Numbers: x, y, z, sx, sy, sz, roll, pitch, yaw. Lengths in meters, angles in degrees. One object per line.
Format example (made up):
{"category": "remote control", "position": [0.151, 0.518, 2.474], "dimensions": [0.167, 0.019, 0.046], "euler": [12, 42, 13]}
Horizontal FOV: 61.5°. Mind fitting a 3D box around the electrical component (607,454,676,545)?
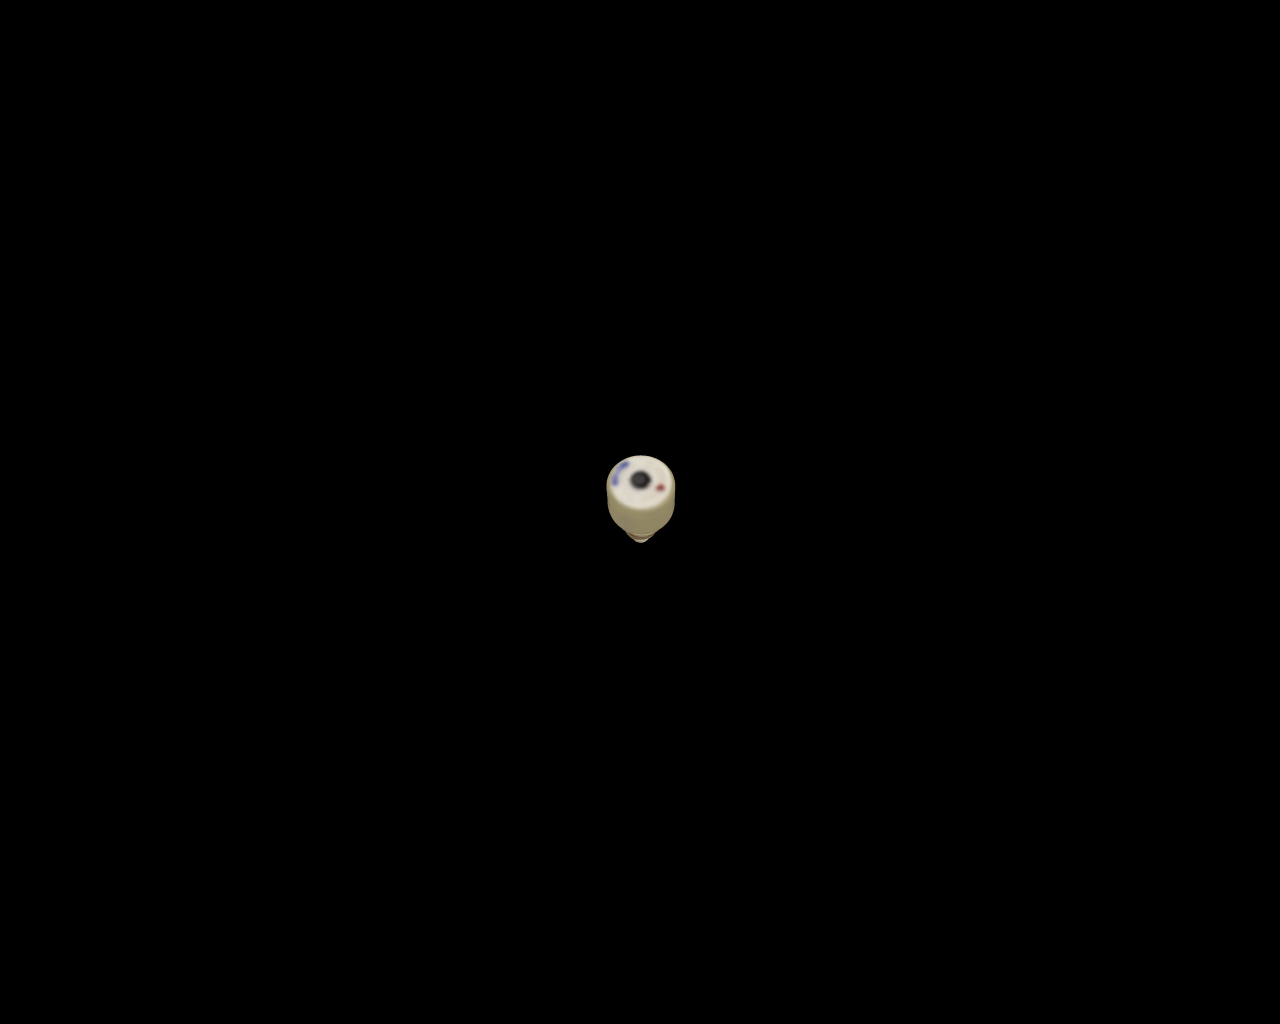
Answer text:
{"category": "electrical component", "position": [0.001, -0.003, 0.650], "dimensions": [0.040, 0.040, 0.078], "euler": [0, -28, 0]}
